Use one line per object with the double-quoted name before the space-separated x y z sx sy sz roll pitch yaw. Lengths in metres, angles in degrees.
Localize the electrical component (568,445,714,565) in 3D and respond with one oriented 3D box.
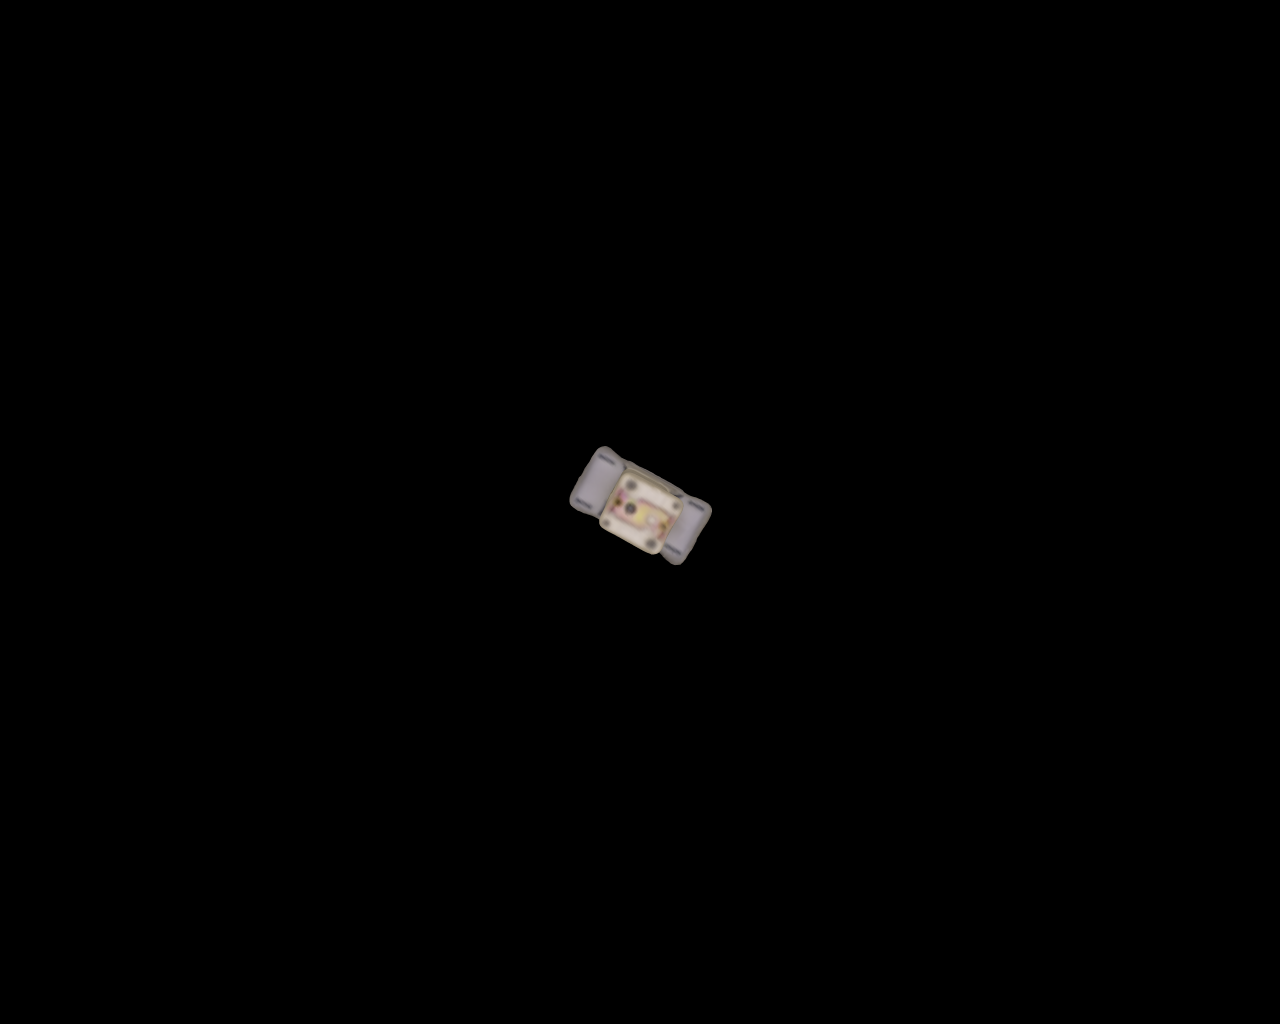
"electrical component" 0.001 -0.003 0.650 0.081 0.042 0.064 28 7 -4
